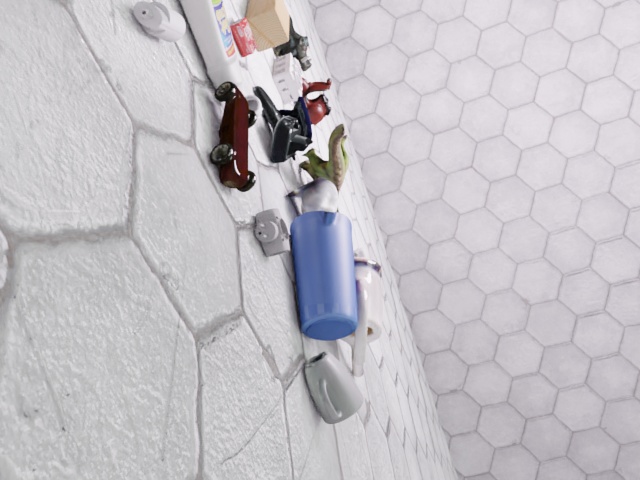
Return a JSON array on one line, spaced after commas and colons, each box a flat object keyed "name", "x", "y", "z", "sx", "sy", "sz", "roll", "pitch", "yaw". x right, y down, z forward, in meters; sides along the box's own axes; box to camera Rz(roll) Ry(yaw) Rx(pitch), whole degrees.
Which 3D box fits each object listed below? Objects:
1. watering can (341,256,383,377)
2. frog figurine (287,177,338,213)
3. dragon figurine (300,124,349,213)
[{"name": "watering can", "x": 0.086, "y": 0.177, "z": 1.168, "sx": 0.340, "sy": 0.104, "sz": 0.229, "roll": 87, "pitch": 6, "yaw": -61}, {"name": "frog figurine", "x": 0.004, "y": -0.061, "z": 1.205, "sx": 0.159, "sy": 0.123, "sz": 0.137, "roll": 60, "pitch": -7, "yaw": -4}, {"name": "dragon figurine", "x": 0.038, "y": -0.131, "z": 1.325, "sx": 0.408, "sy": 0.122, "sz": 0.244, "roll": 144, "pitch": -68, "yaw": -82}]
